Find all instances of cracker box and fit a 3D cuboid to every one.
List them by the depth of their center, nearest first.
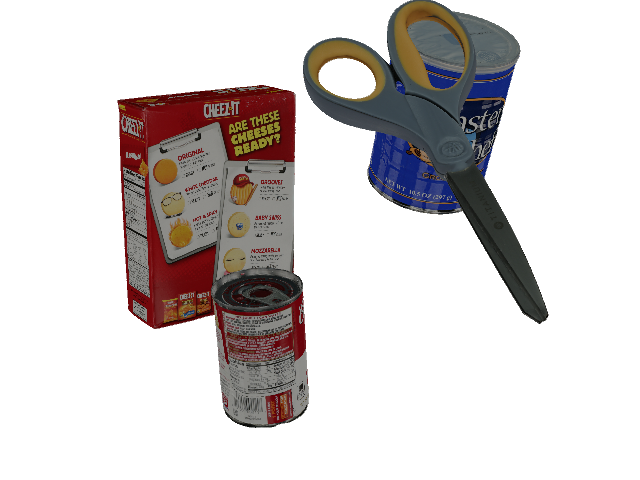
[{"bbox_3d":[-0.109,-0.037,1.042,0.163,0.214,0.072,-11,20,-34],"label":"cracker box"}]

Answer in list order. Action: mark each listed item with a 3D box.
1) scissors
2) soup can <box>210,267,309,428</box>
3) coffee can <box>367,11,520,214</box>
[{"bbox_3d":[0.041,-0.042,0.498,0.096,0.201,0.016,-6,-38,4],"label":"scissors"},{"bbox_3d":[-0.044,0.080,0.799,0.068,0.102,0.068,-3,23,1],"label":"soup can"},{"bbox_3d":[0.101,-0.108,0.899,0.102,0.140,0.103,6,36,-5],"label":"coffee can"}]
